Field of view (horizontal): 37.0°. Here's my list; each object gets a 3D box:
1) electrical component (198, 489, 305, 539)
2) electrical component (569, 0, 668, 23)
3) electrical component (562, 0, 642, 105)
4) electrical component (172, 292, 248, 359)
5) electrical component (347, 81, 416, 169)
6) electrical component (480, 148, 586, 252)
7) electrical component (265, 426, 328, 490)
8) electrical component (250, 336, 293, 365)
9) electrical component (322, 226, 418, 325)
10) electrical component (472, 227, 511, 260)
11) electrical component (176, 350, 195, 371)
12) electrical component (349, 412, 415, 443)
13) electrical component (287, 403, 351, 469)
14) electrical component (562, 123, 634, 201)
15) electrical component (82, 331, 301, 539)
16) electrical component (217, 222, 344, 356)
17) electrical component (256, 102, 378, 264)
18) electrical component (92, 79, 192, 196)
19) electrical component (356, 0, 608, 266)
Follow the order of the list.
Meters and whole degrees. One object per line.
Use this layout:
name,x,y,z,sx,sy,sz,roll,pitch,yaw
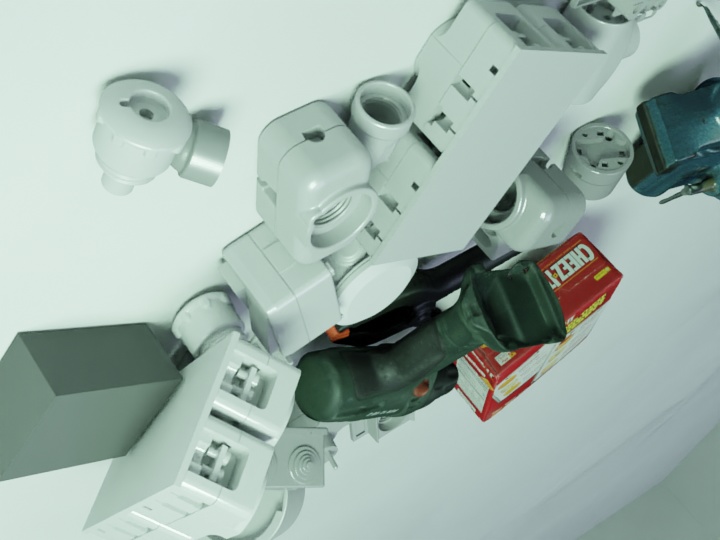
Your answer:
electrical component,-0.101,0.194,0.958,0.108,0.108,0.060,-45,162,12
electrical component,0.177,-0.202,0.707,0.042,0.063,0.081,-25,152,-31
electrical component,0.179,-0.169,0.791,0.079,0.043,0.077,-25,152,-30
electrical component,-0.099,0.050,0.756,0.048,0.062,0.048,-31,155,-17
electrical component,0.010,-0.092,0.693,0.040,0.040,0.046,-24,158,-30
electrical component,0.118,-0.062,0.827,0.059,0.095,0.053,-12,144,-46
electrical component,-0.084,0.151,0.858,0.100,0.048,0.100,7,166,-36
electrical component,-0.093,0.086,0.855,0.064,0.042,0.081,-5,139,-46
electrical component,0.000,0.000,0.824,0.080,0.051,0.080,-32,155,-17
electrical component,0.134,-0.058,0.918,0.077,0.047,0.065,-27,153,-25
electrical component,-0.115,0.069,0.803,0.035,0.035,0.061,-2,134,-53
electrical component,0.016,0.125,1.048,0.081,0.064,0.042,-28,140,-23
electrical component,-0.045,0.159,0.996,0.138,0.073,0.052,-43,150,20
electrical component,0.208,-0.094,0.952,0.055,0.055,0.047,-30,158,-20
electrical component,-0.114,0.127,0.730,0.186,0.060,0.105,-34,-149,53
electrical component,-0.056,0.016,0.760,0.061,0.061,0.096,-34,156,-12
electrical component,-0.028,-0.051,0.685,0.054,0.059,0.095,-28,154,-23
electrical component,-0.118,-0.064,0.557,0.048,0.048,0.062,-17,155,-40
electrical component,0.070,-0.095,0.746,0.105,0.060,0.186,-10,143,-47
